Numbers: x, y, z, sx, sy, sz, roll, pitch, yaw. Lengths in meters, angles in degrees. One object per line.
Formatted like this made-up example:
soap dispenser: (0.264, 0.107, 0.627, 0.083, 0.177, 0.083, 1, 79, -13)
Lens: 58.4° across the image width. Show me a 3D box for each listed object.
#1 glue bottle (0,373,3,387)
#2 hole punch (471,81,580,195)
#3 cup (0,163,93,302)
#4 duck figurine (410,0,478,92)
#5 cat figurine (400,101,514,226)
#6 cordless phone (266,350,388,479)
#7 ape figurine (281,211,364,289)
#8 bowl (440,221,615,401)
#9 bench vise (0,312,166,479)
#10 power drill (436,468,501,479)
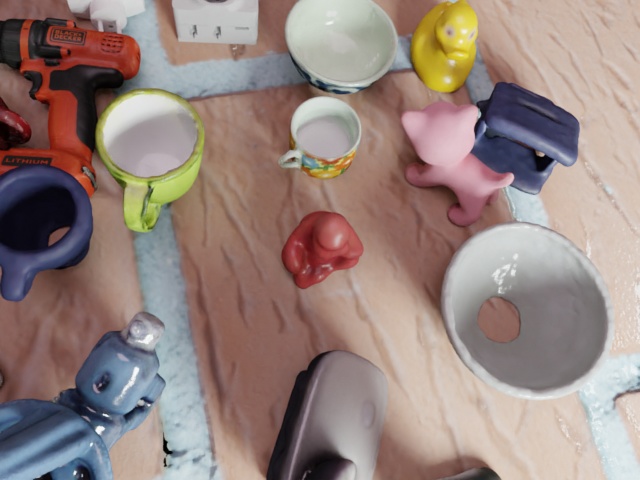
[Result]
glue bottle: (-0.303, 0.110, 0.421, 0.037, 0.173, 0.078, 42, 71, 8)
hole punch: (0.221, -0.121, 0.615, 0.108, 0.091, 0.101, 27, 70, 2)
cup: (-0.243, 0.004, 0.507, 0.091, 0.095, 0.118, 8, 70, -5)
duck figurine: (0.148, -0.233, 0.646, 0.077, 0.086, 0.104, 4, 71, -6)
cat figurine: (0.137, -0.087, 0.578, 0.127, 0.117, 0.067, 40, 71, 7)
cordless phone: (0.017, 0.156, 0.443, 0.094, 0.185, 0.147, 14, 70, -2)
ape figurine: (0.005, 0.002, 0.543, 0.078, 0.092, 0.076, 11, 70, -4)
bowl: (0.187, 0.072, 0.554, 0.167, 0.074, 0.167, 2, 71, -7)
bench vise: (-0.196, 0.135, 0.402, 0.121, 0.219, 0.207, 15, 70, -2)
power drill: (0.143, 0.220, 0.426, 0.230, 0.208, 0.075, -11, 73, -11)
